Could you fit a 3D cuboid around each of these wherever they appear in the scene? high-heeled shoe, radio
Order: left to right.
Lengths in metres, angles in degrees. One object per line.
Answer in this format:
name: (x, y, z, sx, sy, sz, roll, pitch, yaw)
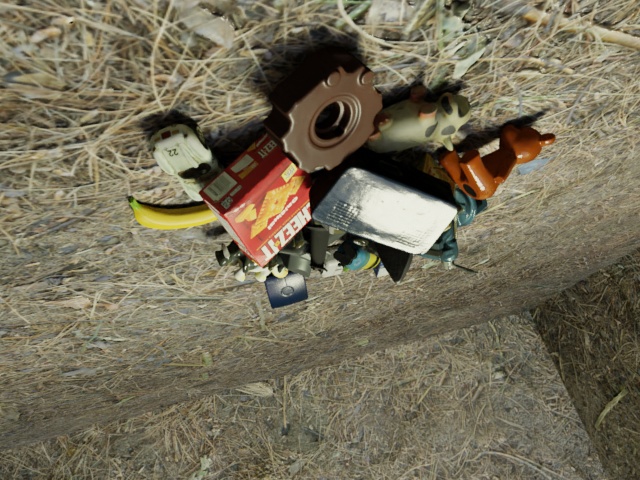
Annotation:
radio: (0.108, -0.065, 0.900, 0.229, 0.073, 0.131, 17, 130, -21)
high-heeled shoe: (0.173, -0.019, 1.115, 0.086, 0.248, 0.145, -3, 162, 25)

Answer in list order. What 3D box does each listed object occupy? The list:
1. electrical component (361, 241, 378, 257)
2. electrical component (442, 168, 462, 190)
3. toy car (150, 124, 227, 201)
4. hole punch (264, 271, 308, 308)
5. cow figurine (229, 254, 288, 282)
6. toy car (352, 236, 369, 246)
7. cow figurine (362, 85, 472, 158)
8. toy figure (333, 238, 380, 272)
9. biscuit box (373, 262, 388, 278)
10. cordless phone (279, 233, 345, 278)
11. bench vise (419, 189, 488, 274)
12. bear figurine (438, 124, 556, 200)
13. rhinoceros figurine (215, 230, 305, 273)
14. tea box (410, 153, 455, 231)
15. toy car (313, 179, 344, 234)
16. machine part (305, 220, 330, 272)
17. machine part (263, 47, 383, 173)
electrical component: (0.174, -0.016, 1.258, 0.115, 0.134, 0.058, 19, 178, 27)
electrical component: (0.295, -0.138, 1.155, 0.094, 0.063, 0.021, -10, 157, -23)
toy car: (-0.194, -0.114, 0.833, 0.073, 0.056, 0.201, -20, 158, 4)
hole punch: (-0.093, 0.116, 1.425, 0.142, 0.092, 0.115, -13, 154, -5)
cow figurine: (-0.126, 0.047, 1.265, 0.167, 0.068, 0.098, 5, 142, -47)
toy car: (0.098, -0.051, 1.165, 0.053, 0.089, 0.202, 14, 164, 3)
cow figurine: (0.162, -0.190, 0.901, 0.195, 0.085, 0.127, -21, 152, -1)
toy figure: (0.095, 0.037, 1.347, 0.082, 0.089, 0.180, -21, 177, 21)
biscuit box: (0.182, 0.039, 1.492, 0.059, 0.063, 0.202, -15, 158, -7)
cordless phone: (-0.003, -0.004, 1.246, 0.184, 0.089, 0.146, -37, 153, 14)
bench vise: (0.319, -0.055, 1.237, 0.240, 0.223, 0.129, -31, -163, -33)
bear figurine: (0.359, -0.177, 1.080, 0.196, 0.120, 0.131, -44, 112, -2)
rhinoceros figurine: (-0.123, 0.006, 1.113, 0.190, 0.112, 0.073, -30, -169, -7)
tea box: (0.206, -0.085, 1.050, 0.068, 0.098, 0.170, -35, -163, 33)
toy car: (0.030, -0.063, 1.073, 0.109, 0.103, 0.161, -15, 156, -7)
machine part: (0.001, 0.001, 1.180, 0.084, 0.138, 0.039, -3, -172, -40)
machine part: (0.009, -0.178, 0.763, 0.179, 0.056, 0.179, -26, 145, -20)
